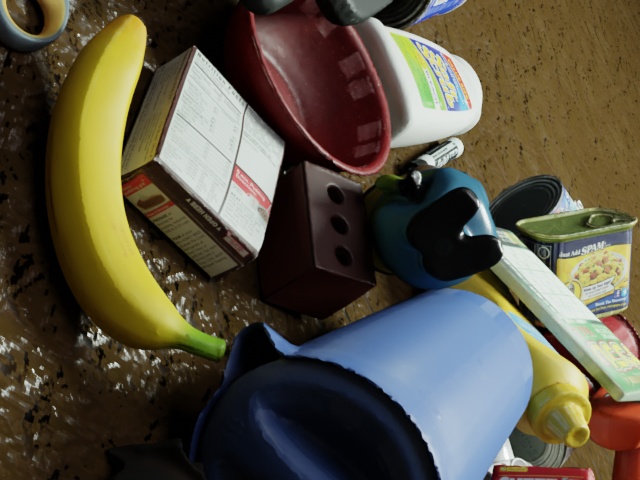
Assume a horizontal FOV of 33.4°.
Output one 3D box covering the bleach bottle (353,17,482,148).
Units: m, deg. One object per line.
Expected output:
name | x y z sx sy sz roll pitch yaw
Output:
bleach bottle | 0.083 -0.134 0.914 0.250 0.068 0.102 -20 86 -63

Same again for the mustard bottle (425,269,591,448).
mustard bottle | 0.141 0.086 0.760 0.096 0.058 0.192 47 6 -27

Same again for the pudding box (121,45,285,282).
pudding box | -0.067 -0.046 0.624 0.090 0.039 0.113 45 33 -29

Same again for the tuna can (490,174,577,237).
tuna can | 0.190 -0.019 0.973 0.033 0.086 0.086 51 32 -24

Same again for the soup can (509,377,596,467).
soup can | 0.175 0.143 0.843 0.102 0.069 0.068 -17 83 -60

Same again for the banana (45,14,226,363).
banana | -0.104 -0.026 0.533 0.069 0.037 0.198 -4 69 -31

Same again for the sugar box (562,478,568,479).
sugar box | 0.075 0.199 0.491 0.176 0.048 0.093 -31 129 -27

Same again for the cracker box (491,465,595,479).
cracker box | 0.131 0.264 0.622 0.213 0.072 0.164 -62 144 -55

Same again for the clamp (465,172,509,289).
clamp | 0.132 0.013 0.905 0.171 0.039 0.120 69 24 -4

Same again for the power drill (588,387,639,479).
power drill | 0.232 0.212 0.830 0.184 0.057 0.188 -20 114 -57

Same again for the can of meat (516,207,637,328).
can of meat | 0.219 0.023 0.915 0.102 0.058 0.084 -10 108 -23

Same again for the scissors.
scissors | -0.140 -0.153 0.611 0.201 0.016 0.096 -18 85 -61

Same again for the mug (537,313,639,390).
mug | 0.216 0.102 0.934 0.117 0.093 0.081 40 29 20

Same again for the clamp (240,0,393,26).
clamp | 0.002 -0.192 0.710 0.209 0.036 0.164 34 59 -61

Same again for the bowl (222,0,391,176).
bowl | -0.017 -0.108 0.734 0.162 0.055 0.162 38 39 -39

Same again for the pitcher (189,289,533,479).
pitcher | 0.046 0.111 0.601 0.242 0.145 0.149 -20 125 -64

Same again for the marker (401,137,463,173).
marker | 0.099 -0.070 0.931 0.020 0.020 0.121 63 29 -3

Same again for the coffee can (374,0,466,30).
coffee can | 0.076 -0.241 0.940 0.103 0.103 0.140 62 29 -5

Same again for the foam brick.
foam brick | -0.004 0.001 0.668 0.052 0.051 0.078 19 52 -39
